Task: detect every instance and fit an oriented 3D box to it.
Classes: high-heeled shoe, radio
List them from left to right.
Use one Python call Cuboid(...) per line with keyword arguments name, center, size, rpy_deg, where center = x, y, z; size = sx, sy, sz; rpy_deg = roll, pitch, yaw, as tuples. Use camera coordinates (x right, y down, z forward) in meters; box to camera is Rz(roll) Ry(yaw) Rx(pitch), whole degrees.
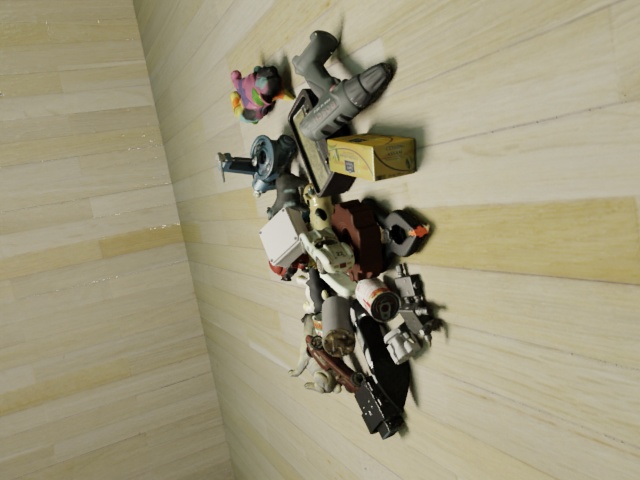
Cuboid(name="radio", center=(0.008, -0.224, 1.220), size=(0.229, 0.073, 0.131), rpy_deg=(68, 153, 17))
Cuboid(name="high-heeled shoe", center=(0.125, 0.252, 1.217), size=(0.145, 0.086, 0.248), rpy_deg=(165, 92, -73))

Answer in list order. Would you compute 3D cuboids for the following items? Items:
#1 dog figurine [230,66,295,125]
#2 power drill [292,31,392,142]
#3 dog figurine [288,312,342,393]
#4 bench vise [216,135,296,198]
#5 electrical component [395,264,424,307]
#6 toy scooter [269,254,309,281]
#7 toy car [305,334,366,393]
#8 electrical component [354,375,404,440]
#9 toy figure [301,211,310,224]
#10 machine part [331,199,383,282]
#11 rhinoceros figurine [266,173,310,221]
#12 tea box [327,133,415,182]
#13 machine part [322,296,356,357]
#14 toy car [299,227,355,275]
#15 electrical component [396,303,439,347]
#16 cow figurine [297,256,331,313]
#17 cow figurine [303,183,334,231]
Cuboid(name="dog figurine", center=(-0.155, -0.382, 1.450), size=(0.219, 0.108, 0.191), rpy_deg=(43, 138, 46))
Cuboid(name="power drill", center=(0.032, -0.327, 1.091), size=(0.232, 0.086, 0.207), rpy_deg=(-42, 61, 34))
Cuboid(name="dog figurine", center=(0.010, 0.305, 1.472), size=(0.173, 0.121, 0.190), rpy_deg=(22, 108, 21))
Cuboid(name="bench vise", center=(-0.179, -0.200, 1.455), size=(0.223, 0.240, 0.129), rpy_deg=(-39, 62, 46))
Cuboid(name="electrical component", center=(0.179, 0.092, 1.081), size=(0.063, 0.021, 0.094), rpy_deg=(-23, 81, 65))
Cuboid(name="toy scooter", center=(-0.077, 0.047, 1.410), size=(0.135, 0.075, 0.183), rpy_deg=(64, 143, 36))
Cuboid(name="toy car", center=(0.034, 0.322, 1.383), size=(0.202, 0.053, 0.089), rpy_deg=(40, 155, 8))
Cuboid(name="electrical component", center=(0.141, 0.397, 1.274), size=(0.134, 0.058, 0.114), rpy_deg=(61, 153, 31))
Cuboid(name="toy figure", center=(-0.005, -0.004, 1.370), size=(0.057, 0.064, 0.154), rpy_deg=(-54, 52, 43))
Cuboid(name="machine part", center=(0.076, 0.000, 1.152), size=(0.179, 0.056, 0.179), rpy_deg=(169, 90, -74))
Cuboid(name="rhinoceros figurine", center=(-0.089, -0.087, 1.450), size=(0.073, 0.112, 0.190), rpy_deg=(37, 126, 51))
Cuboid(name="tea box", center=(0.096, -0.163, 1.040), size=(0.170, 0.098, 0.068), rpy_deg=(26, 126, 57))
Cuboid(name="machine part", center=(0.043, 0.202, 1.279), size=(0.243, 0.079, 0.079), rpy_deg=(-91, -3, -71))
Cuboid(name="toy car", center=(0.012, 0.018, 1.147), size=(0.202, 0.073, 0.056), rpy_deg=(-133, 32, -62))
Cuboid(name="electrical component", center=(0.189, 0.165, 1.051), size=(0.078, 0.045, 0.102), rpy_deg=(56, 155, -17))
Cuboid(name="cow figurine", center=(-0.014, 0.111, 1.438), size=(0.098, 0.068, 0.167), rpy_deg=(-11, 92, 66))
Cuboid(name="cow figurine", center=(0.010, -0.054, 1.292), size=(0.127, 0.085, 0.195), rpy_deg=(111, 141, -60))
